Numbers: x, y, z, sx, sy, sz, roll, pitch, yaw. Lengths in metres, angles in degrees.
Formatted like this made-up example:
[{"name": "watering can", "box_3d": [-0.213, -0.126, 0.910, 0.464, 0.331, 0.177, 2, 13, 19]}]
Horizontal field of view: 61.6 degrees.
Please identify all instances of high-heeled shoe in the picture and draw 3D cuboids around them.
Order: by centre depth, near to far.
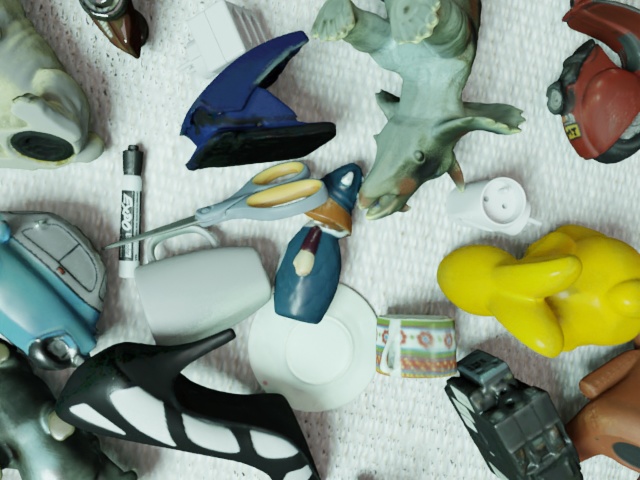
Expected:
[{"name": "high-heeled shoe", "box_3d": [-0.095, 0.172, 0.451, 0.145, 0.086, 0.248, -27, 118, -5]}]

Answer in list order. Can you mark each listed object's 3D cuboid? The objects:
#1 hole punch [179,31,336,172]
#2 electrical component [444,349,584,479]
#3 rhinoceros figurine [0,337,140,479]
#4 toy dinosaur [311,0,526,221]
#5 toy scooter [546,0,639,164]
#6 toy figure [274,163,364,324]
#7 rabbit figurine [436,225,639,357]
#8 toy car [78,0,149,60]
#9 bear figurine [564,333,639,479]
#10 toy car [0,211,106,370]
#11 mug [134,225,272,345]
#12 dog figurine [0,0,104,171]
[{"name": "hole punch", "box_3d": [-0.061, -0.112, 0.454, 0.116, 0.142, 0.092, -14, 95, -21]}, {"name": "electrical component", "box_3d": [0.174, 0.170, 0.495, 0.058, 0.115, 0.134, -30, 97, -9]}, {"name": "rhinoceros figurine", "box_3d": [-0.230, 0.166, 0.441, 0.190, 0.112, 0.073, 43, 66, 7]}, {"name": "toy dinosaur", "box_3d": [0.085, -0.225, 0.476, 0.192, 0.131, 0.404, 13, 71, -50]}, {"name": "toy scooter", "box_3d": [0.281, -0.174, 0.527, 0.135, 0.075, 0.184, 34, 83, -7]}, {"name": "toy figure", "box_3d": [0.000, -0.002, 0.491, 0.058, 0.064, 0.154, 19, 78, -12]}, {"name": "rabbit figurine", "box_3d": [0.195, 0.050, 0.493, 0.173, 0.162, 0.121, 9, 102, 9]}, {"name": "toy car", "box_3d": [-0.196, -0.253, 0.451, 0.053, 0.089, 0.202, -16, 94, -8]}, {"name": "bear figurine", "box_3d": [0.328, 0.141, 0.532, 0.120, 0.131, 0.196, 25, 53, 25]}, {"name": "toy car", "box_3d": [-0.235, 0.030, 0.444, 0.161, 0.109, 0.103, 46, 67, -15]}, {"name": "mug", "box_3d": [-0.103, 0.037, 0.479, 0.107, 0.080, 0.109, -16, 65, -14]}, {"name": "dog figurine", "box_3d": [-0.260, -0.167, 0.450, 0.121, 0.172, 0.190, -16, 64, 26]}]
